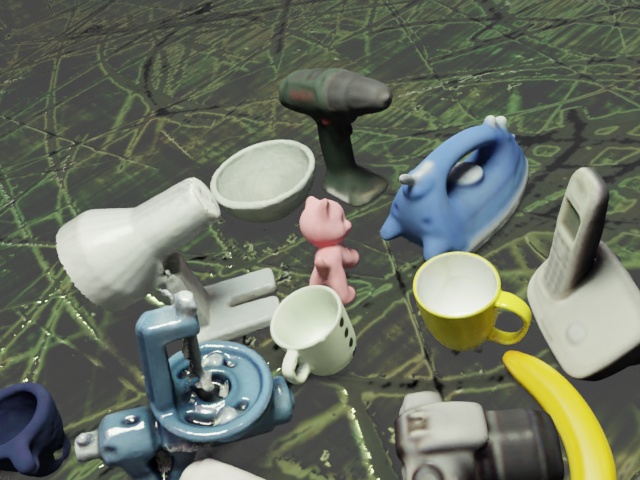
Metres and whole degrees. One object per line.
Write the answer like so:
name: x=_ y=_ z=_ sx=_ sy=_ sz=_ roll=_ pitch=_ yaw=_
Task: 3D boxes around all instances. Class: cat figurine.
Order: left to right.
cat figurine: x=0.007 y=0.003 z=0.738 sx=0.067 sy=0.118 sz=0.128 roll=-7 pitch=42 yaw=13

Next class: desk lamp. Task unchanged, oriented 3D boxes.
desk lamp: x=-0.175 y=0.031 z=0.698 sx=0.203 sy=0.214 sz=0.117 roll=-19 pitch=41 yaw=-1

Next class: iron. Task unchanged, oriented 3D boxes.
iron: x=0.193 y=-0.088 z=0.754 sx=0.259 sy=0.142 sz=0.118 roll=-39 pitch=45 yaw=-22

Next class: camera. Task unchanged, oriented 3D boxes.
camera: x=0.138 y=0.195 z=0.494 sx=0.136 sy=0.101 sz=0.143 roll=-9 pitch=42 yaw=10

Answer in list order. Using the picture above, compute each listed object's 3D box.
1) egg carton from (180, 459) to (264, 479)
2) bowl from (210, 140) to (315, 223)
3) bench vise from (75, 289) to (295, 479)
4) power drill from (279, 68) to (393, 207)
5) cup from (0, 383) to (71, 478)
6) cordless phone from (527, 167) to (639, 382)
egg carton: x=-0.080 y=0.266 z=0.518 sx=0.149 sy=0.069 sz=0.107 roll=10 pitch=48 yaw=28
bowl: x=-0.080 y=-0.080 z=0.891 sx=0.167 sy=0.075 sz=0.167 roll=-10 pitch=42 yaw=9
bench vise: x=-0.140 y=0.154 z=0.546 sx=0.208 sy=0.220 sz=0.121 roll=-35 pitch=44 yaw=-19
power drill: x=0.034 y=-0.156 z=0.832 sx=0.076 sy=0.209 sz=0.228 roll=-38 pitch=45 yaw=-21
cup: x=-0.313 y=0.225 z=0.625 sx=0.092 sy=0.095 sz=0.117 roll=-36 pitch=44 yaw=-20
cordless phone: x=0.266 y=0.034 z=0.561 sx=0.094 sy=0.185 sz=0.147 roll=-16 pitch=41 yaw=3
